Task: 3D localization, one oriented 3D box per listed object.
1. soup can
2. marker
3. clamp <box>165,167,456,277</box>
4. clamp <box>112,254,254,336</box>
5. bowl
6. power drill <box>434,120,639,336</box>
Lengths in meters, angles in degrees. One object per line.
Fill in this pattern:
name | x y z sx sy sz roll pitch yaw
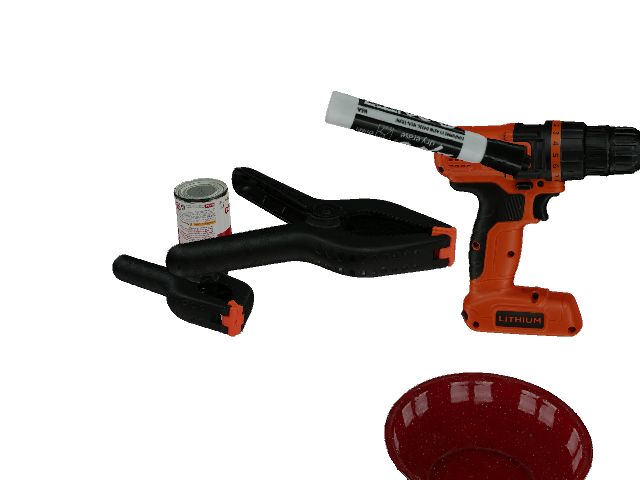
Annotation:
soup can | -0.144 -0.018 1.313 0.068 0.102 0.068 -2 26 1
marker | 0.063 -0.061 0.614 0.121 0.020 0.020 15 -1 -4
clamp | 0.000 -0.012 0.832 0.210 0.036 0.164 4 29 7
clamp | -0.106 0.042 1.000 0.120 0.039 0.172 -16 30 -34
bowl | 0.130 0.174 0.846 0.162 0.055 0.162 0 32 0
power drill | 0.193 -0.012 0.937 0.185 0.188 0.057 2 13 17
